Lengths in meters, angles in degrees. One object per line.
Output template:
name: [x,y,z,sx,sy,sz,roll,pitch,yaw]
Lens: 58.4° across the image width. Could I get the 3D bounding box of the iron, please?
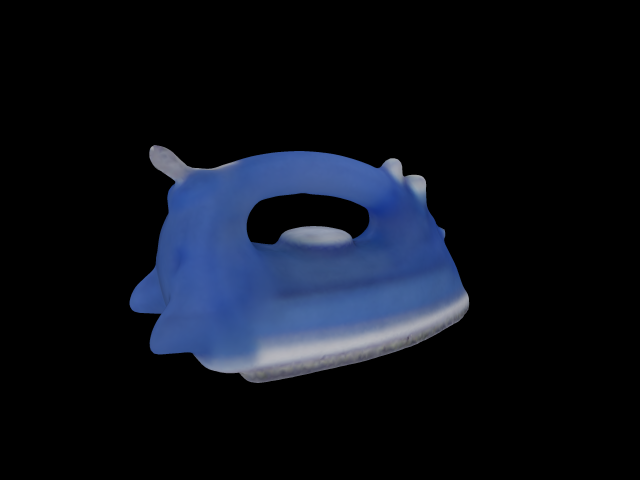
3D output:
iron: [0.004,0.001,0.400,0.259,0.141,0.118,-7,15,-26]
